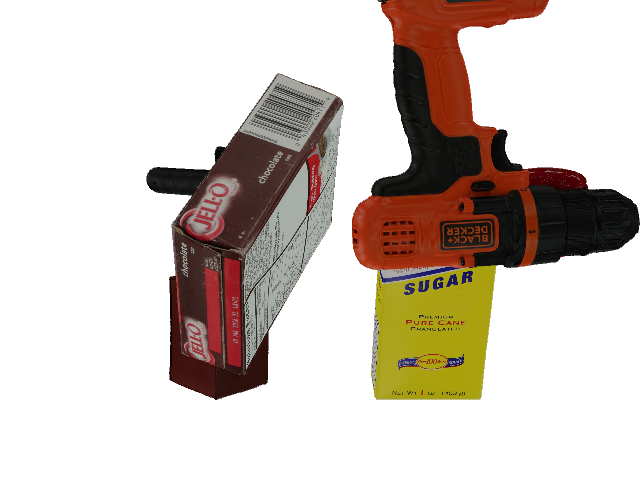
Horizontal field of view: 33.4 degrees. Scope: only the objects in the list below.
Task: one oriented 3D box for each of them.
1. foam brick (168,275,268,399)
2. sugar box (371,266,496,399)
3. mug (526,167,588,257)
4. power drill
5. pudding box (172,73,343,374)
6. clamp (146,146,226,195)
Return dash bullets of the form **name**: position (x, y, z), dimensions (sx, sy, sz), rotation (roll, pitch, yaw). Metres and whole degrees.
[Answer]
- **foam brick**: position (-0.071, 0.064, 0.754), dimensions (0.051, 0.078, 0.052), rotation (12, 17, 43)
- **sugar box**: position (0.092, 0.047, 0.872), dimensions (0.093, 0.176, 0.048), rotation (0, 28, -3)
- **mug**: position (0.263, -0.034, 1.217), dimensions (0.117, 0.081, 0.093), rotation (-21, 27, -34)
- **power drill**: position (0.108, -0.075, 0.660), dimensions (0.184, 0.188, 0.057), rotation (-4, 8, -9)
- **pudding box**: position (-0.028, -0.008, 0.499), dimensions (0.039, 0.113, 0.090), rotation (21, -40, 13)
- **clamp**: position (-0.081, -0.054, 1.035), dimensions (0.172, 0.039, 0.120), rotation (18, 32, 39)
